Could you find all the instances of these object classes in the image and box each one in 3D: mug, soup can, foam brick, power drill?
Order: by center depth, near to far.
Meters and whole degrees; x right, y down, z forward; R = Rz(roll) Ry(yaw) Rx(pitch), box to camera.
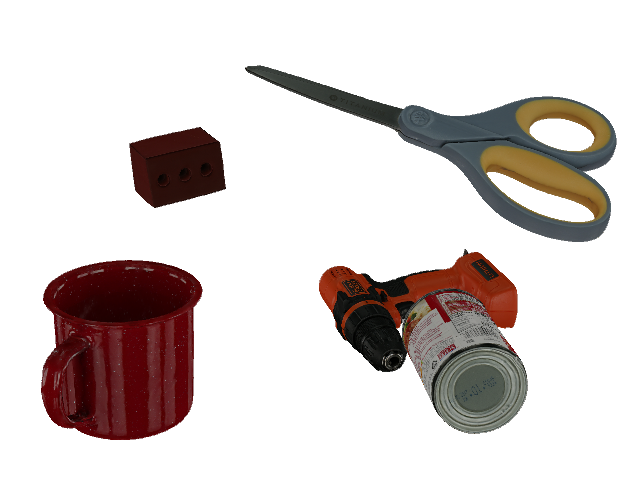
[{"bbox_3d":[-0.123,0.071,0.637,0.093,0.081,0.117,11,24,22],"label":"mug"},{"bbox_3d":[0.101,0.083,0.757,0.068,0.068,0.102,0,19,-7],"label":"soup can"},{"bbox_3d":[-0.140,-0.072,1.041,0.078,0.053,0.051,-17,30,-22],"label":"foam brick"},{"bbox_3d":[0.107,0.070,1.118,0.187,0.057,0.184,-7,27,-16],"label":"power drill"}]

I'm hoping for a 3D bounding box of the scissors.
[{"bbox_3d":[0.068,-0.068,0.560,0.202,0.096,0.016,33,-33,18],"label":"scissors"}]
